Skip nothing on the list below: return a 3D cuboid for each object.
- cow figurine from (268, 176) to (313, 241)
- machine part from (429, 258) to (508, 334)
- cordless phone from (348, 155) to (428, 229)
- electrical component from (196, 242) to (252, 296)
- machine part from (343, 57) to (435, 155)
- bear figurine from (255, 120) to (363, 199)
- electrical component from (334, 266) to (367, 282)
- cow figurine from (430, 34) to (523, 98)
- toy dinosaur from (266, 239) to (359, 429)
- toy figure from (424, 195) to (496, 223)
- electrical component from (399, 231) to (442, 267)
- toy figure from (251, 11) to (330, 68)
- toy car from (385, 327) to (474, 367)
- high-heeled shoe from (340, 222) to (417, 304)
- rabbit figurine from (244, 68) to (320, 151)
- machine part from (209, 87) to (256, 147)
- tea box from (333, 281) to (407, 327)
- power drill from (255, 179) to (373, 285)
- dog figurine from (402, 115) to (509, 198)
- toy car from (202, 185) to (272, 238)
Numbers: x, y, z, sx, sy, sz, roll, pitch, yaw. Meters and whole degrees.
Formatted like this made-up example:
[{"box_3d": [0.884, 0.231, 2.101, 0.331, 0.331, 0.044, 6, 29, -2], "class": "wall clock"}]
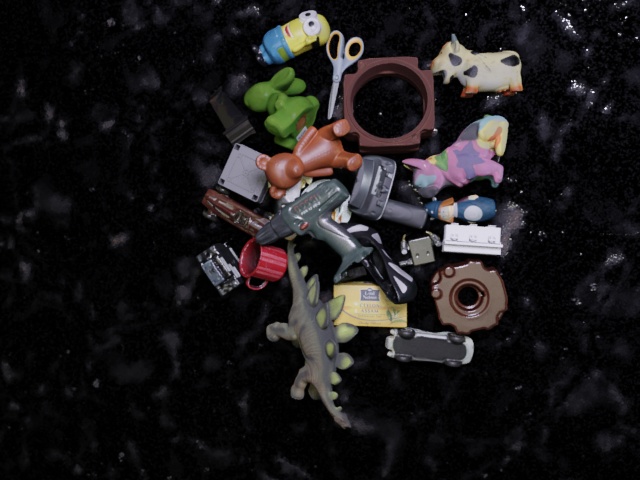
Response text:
[{"box_3d": [-0.080, -0.087, 1.239, 0.098, 0.068, 0.167, 13, 85, -20], "class": "cow figurine"}, {"box_3d": [0.339, 0.128, 1.225, 0.179, 0.056, 0.179, 0, 94, 7], "class": "machine part"}, {"box_3d": [0.164, -0.107, 1.220, 0.184, 0.089, 0.146, 16, 93, 4], "class": "cordless phone"}, {"box_3d": [-0.228, 0.067, 1.260, 0.058, 0.134, 0.115, -36, 87, 9], "class": "electrical component"}, {"box_3d": [0.151, -0.298, 1.198, 0.202, 0.087, 0.201, -1, 86, 4], "class": "machine part"}, {"box_3d": [-0.028, -0.172, 1.164, 0.196, 0.132, 0.120, -31, 112, -27], "class": "bear figurine"}, {"box_3d": [0.072, 0.080, 1.243, 0.063, 0.094, 0.021, -20, 81, 23], "class": "electrical component"}, {"box_3d": [0.341, -0.380, 1.181, 0.195, 0.085, 0.127, 1, 92, 5], "class": "cow figurine"}, {"box_3d": [-0.019, 0.192, 1.220, 0.198, 0.105, 0.471, -40, 62, 32], "class": "toy dinosaur"}, {"box_3d": [0.315, -0.070, 1.216, 0.155, 0.058, 0.064, -1, 87, 9], "class": "toy figure"}, {"box_3d": [0.230, 0.020, 1.239, 0.102, 0.045, 0.078, -7, 91, 8], "class": "electrical component"}, {"box_3d": [-0.064, -0.459, 1.235, 0.180, 0.089, 0.082, -24, 94, 17], "class": "toy figure"}, {"box_3d": [0.251, 0.245, 1.238, 0.202, 0.056, 0.073, 6, 96, 1], "class": "toy car"}, {"box_3d": [0.109, 0.052, 1.193, 0.249, 0.145, 0.086, 30, 125, 14], "class": "high-heeled shoe"}, {"box_3d": [-0.098, -0.316, 1.233, 0.170, 0.121, 0.159, 36, 94, 19], "class": "rabbit figurine"}, {"box_3d": [-0.218, -0.296, 1.287, 0.084, 0.039, 0.139, -31, 90, 14], "class": "machine part"}, {"box_3d": [0.118, 0.148, 1.250, 0.170, 0.068, 0.098, -1, 94, 9], "class": "tea box"}, {"box_3d": [-0.002, -0.004, 1.165, 0.232, 0.086, 0.207, -41, 77, 13], "class": "power drill"}, {"box_3d": [0.295, -0.184, 1.190, 0.219, 0.108, 0.191, 5, 95, 10], "class": "dog figurine"}, {"box_3d": [-0.194, -0.057, 1.291, 0.202, 0.053, 0.089, 31, 100, 4], "class": "toy car"}]
